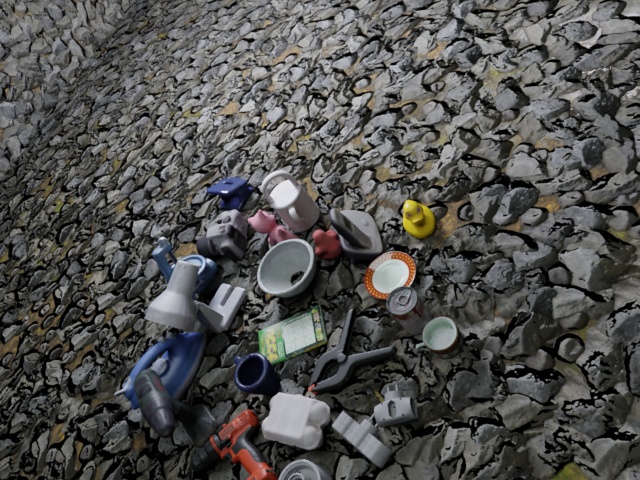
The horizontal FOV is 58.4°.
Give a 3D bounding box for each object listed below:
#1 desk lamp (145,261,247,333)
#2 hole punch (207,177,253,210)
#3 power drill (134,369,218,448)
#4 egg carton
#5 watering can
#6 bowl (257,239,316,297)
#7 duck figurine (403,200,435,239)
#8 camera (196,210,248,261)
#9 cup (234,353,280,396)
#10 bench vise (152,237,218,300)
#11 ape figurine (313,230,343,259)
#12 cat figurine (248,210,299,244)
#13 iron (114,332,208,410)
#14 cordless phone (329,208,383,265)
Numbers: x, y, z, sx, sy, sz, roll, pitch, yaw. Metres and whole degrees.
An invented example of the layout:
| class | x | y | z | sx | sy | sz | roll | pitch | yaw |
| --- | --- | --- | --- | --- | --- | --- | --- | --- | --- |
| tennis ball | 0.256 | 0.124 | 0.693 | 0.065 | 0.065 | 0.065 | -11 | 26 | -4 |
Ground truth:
| class | x | y | z | sx | sy | sz | roll | pitch | yaw |
| --- | --- | --- | --- | --- | --- | --- | --- | --- | --- |
| desk lamp | -0.322 | 0.161 | 1.472 | 0.117 | 0.214 | 0.203 | 9 | 62 | 37 |
| hole punch | -0.281 | -0.157 | 1.780 | 0.108 | 0.091 | 0.101 | 10 | 62 | 37 |
| power drill | -0.330 | 0.393 | 1.300 | 0.076 | 0.209 | 0.228 | -48 | 45 | -8 |
| egg carton | -0.050 | 0.386 | 1.224 | 0.149 | 0.070 | 0.107 | 0 | 57 | 33 |
| watering can | -0.091 | -0.118 | 1.554 | 0.101 | 0.195 | 0.172 | -47 | 45 | -7 |
| bowl | -0.073 | 0.084 | 1.470 | 0.167 | 0.075 | 0.167 | -17 | 49 | 21 |
| duck figurine | 0.228 | -0.064 | 1.383 | 0.077 | 0.086 | 0.104 | -30 | 46 | 10 |
| camera | -0.292 | -0.010 | 1.666 | 0.136 | 0.101 | 0.143 | -15 | 50 | 23 |
| cup | -0.145 | 0.314 | 1.322 | 0.117 | 0.095 | 0.092 | 25 | 72 | 42 |
| bench vise | -0.386 | 0.105 | 1.552 | 0.121 | 0.220 | 0.207 | -5 | 54 | 30 |
| ape figurine | 0.013 | 0.005 | 1.463 | 0.078 | 0.092 | 0.076 | -45 | 45 | -5 |
| cat figurine | -0.135 | -0.034 | 1.571 | 0.127 | 0.118 | 0.067 | 29 | 75 | 43 |
| iron | -0.401 | 0.318 | 1.451 | 0.118 | 0.142 | 0.258 | 17 | 67 | 40 |
| cordless phone | 0.073 | -0.039 | 1.393 | 0.094 | 0.186 | 0.147 | -27 | 46 | 13 |
